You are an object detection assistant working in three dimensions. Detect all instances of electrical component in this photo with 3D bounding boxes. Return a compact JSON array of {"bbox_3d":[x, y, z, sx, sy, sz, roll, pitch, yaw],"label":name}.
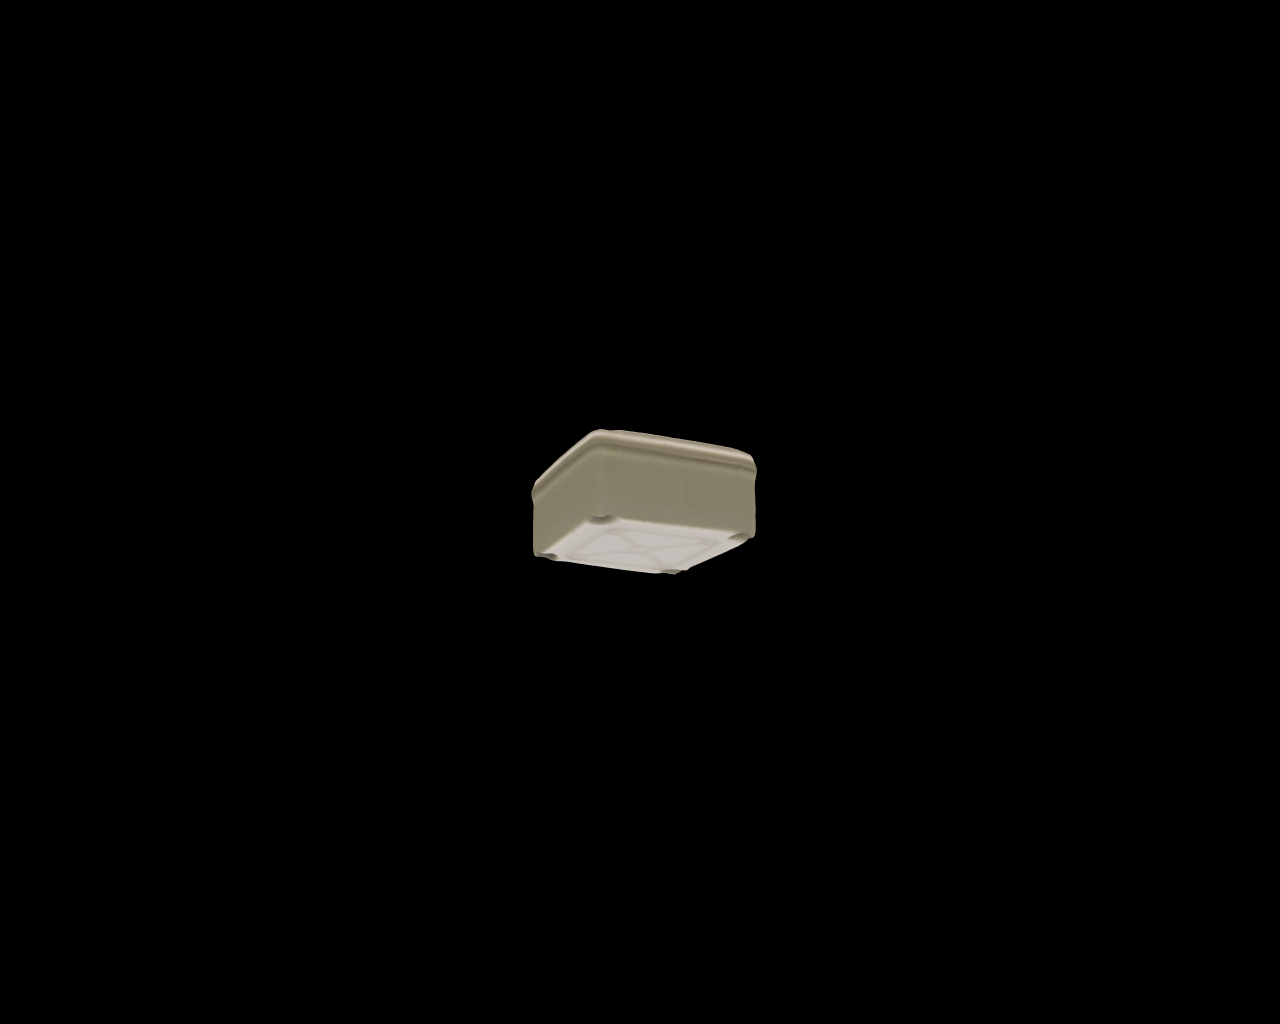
[{"bbox_3d":[0.001,-0.003,0.650,0.109,0.056,0.108,8,-19,-24],"label":"electrical component"}]
